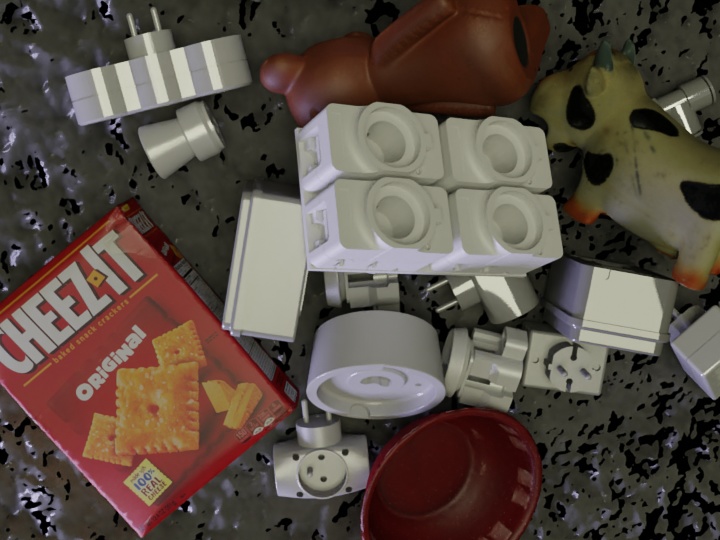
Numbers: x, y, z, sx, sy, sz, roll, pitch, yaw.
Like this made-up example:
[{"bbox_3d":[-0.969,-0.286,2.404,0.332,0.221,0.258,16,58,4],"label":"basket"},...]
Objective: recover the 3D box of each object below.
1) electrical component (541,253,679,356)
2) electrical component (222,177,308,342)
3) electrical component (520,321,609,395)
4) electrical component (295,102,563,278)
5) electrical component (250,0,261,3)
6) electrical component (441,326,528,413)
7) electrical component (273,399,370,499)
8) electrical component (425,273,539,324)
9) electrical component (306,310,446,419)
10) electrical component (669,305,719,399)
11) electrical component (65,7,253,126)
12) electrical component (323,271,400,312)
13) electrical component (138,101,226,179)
[{"bbox_3d":[0.191,0.024,0.836,0.078,0.113,0.057,10,96,-4],"label":"electrical component"},{"bbox_3d":[-0.069,-0.010,0.824,0.056,0.108,0.108,9,99,-6],"label":"electrical component"},{"bbox_3d":[0.165,0.075,0.862,0.066,0.076,0.047,7,99,-3],"label":"electrical component"},{"bbox_3d":[0.054,-0.055,0.780,0.186,0.060,0.105,2,74,-28],"label":"electrical component"},{"bbox_3d":[-0.106,-0.231,0.820,0.065,0.044,0.044,8,99,1],"label":"electrical component"},{"bbox_3d":[0.096,0.079,0.868,0.057,0.058,0.078,14,120,-3],"label":"electrical component"},{"bbox_3d":[-0.033,0.143,0.883,0.077,0.044,0.079,-6,100,-1],"label":"electrical component"},{"bbox_3d":[0.092,0.008,0.864,0.079,0.044,0.077,-26,99,3],"label":"electrical component"},{"bbox_3d":[0.013,0.069,0.845,0.108,0.108,0.060,2,61,-2],"label":"electrical component"},{"bbox_3d":[0.273,0.054,0.869,0.047,0.083,0.075,-42,60,5],"label":"electrical component"},{"bbox_3d":[-0.158,-0.162,0.823,0.138,0.052,0.073,-14,100,1],"label":"electrical component"},{"bbox_3d":[0.000,0.000,0.853,0.057,0.058,0.078,-5,112,0],"label":"electrical component"},{"bbox_3d":[-0.138,-0.102,0.838,0.055,0.045,0.045,-25,99,2],"label":"electrical component"}]
